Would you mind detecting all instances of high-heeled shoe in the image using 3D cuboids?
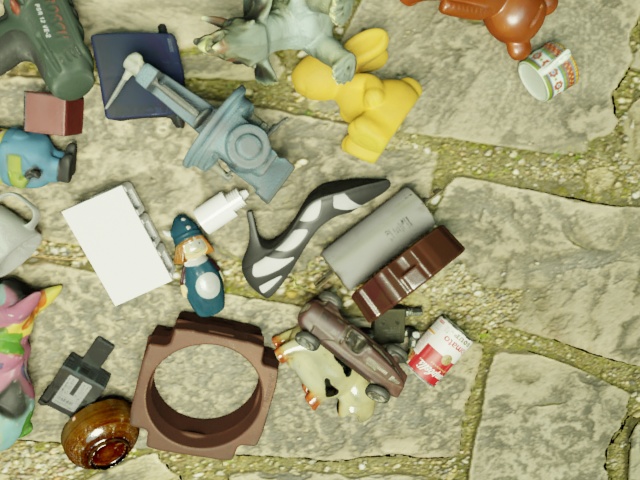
[{"bbox_3d":[-0.002,-0.002,0.808,0.249,0.086,0.145,-14,109,-2],"label":"high-heeled shoe"}]

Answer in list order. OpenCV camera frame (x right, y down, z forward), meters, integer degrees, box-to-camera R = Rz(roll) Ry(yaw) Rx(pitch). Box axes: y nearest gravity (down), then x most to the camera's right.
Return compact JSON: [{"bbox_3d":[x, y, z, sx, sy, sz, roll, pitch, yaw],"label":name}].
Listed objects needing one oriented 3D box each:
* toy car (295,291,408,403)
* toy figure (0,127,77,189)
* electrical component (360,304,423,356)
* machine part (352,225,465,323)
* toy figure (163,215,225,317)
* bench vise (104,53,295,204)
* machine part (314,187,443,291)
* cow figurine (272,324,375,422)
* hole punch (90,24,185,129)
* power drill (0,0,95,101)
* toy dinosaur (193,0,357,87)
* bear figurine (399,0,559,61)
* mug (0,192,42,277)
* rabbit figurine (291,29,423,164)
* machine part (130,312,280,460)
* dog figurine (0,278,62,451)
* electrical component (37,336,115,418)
[{"bbox_3d":[0.054,0.161,0.804,0.202,0.053,0.089,39,56,-7],"label":"toy car"},{"bbox_3d":[-0.424,-0.109,0.716,0.180,0.082,0.089,11,99,-13],"label":"toy figure"},{"bbox_3d":[0.116,0.146,0.875,0.102,0.045,0.078,6,104,-10],"label":"electrical component"},{"bbox_3d":[0.126,0.048,0.788,0.179,0.179,0.056,-38,82,1],"label":"machine part"},{"bbox_3d":[-0.182,0.036,0.799,0.058,0.064,0.154,-4,109,30],"label":"toy figure"},{"bbox_3d":[-0.138,-0.147,0.684,0.240,0.224,0.129,37,99,-11],"label":"bench vise"},{"bbox_3d":[0.088,-0.002,0.820,0.243,0.079,0.079,-37,106,2],"label":"machine part"},{"bbox_3d":[0.025,0.208,0.859,0.127,0.085,0.194,-33,101,1],"label":"cow figurine"},{"bbox_3d":[-0.240,-0.217,0.716,0.116,0.092,0.142,-9,101,-10],"label":"hole punch"},{"bbox_3d":[-0.397,-0.251,0.648,0.207,0.086,0.232,-31,83,-24],"label":"power drill"},{"bbox_3d":[0.010,-0.341,0.704,0.405,0.192,0.131,-52,148,-12],"label":"toy dinosaur"},{"bbox_3d":[0.227,-0.346,0.758,0.195,0.132,0.120,21,101,-31],"label":"bear figurine"},{"bbox_3d":[-0.446,-0.021,0.734,0.107,0.081,0.109,40,100,-6],"label":"mug"},{"bbox_3d":[0.047,-0.213,0.750,0.173,0.122,0.162,30,94,5],"label":"rabbit figurine"},{"bbox_3d":[-0.176,0.222,0.828,0.201,0.087,0.201,14,99,-12],"label":"machine part"},{"bbox_3d":[-0.439,0.162,0.759,0.191,0.108,0.219,43,90,-2],"label":"dog figurine"},{"bbox_3d":[-0.360,0.209,0.816,0.075,0.048,0.119,39,96,-16],"label":"electrical component"}]
